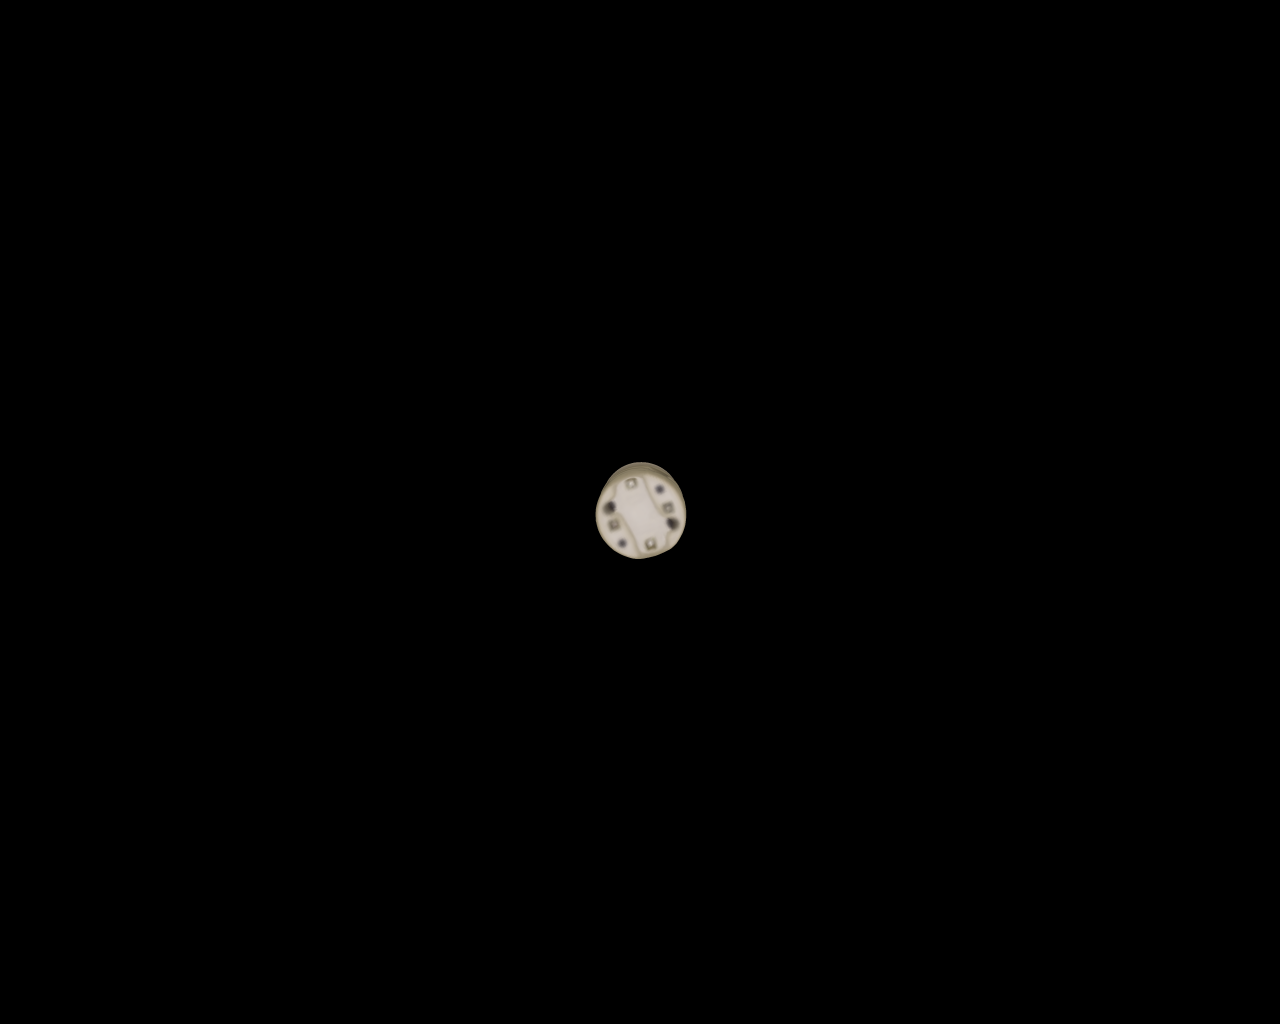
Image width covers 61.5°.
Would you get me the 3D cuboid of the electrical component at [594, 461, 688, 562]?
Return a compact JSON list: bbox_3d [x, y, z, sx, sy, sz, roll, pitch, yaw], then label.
[{"bbox_3d":[0.001,-0.003,0.650,0.055,0.055,0.047,0,13,0],"label":"electrical component"}]
